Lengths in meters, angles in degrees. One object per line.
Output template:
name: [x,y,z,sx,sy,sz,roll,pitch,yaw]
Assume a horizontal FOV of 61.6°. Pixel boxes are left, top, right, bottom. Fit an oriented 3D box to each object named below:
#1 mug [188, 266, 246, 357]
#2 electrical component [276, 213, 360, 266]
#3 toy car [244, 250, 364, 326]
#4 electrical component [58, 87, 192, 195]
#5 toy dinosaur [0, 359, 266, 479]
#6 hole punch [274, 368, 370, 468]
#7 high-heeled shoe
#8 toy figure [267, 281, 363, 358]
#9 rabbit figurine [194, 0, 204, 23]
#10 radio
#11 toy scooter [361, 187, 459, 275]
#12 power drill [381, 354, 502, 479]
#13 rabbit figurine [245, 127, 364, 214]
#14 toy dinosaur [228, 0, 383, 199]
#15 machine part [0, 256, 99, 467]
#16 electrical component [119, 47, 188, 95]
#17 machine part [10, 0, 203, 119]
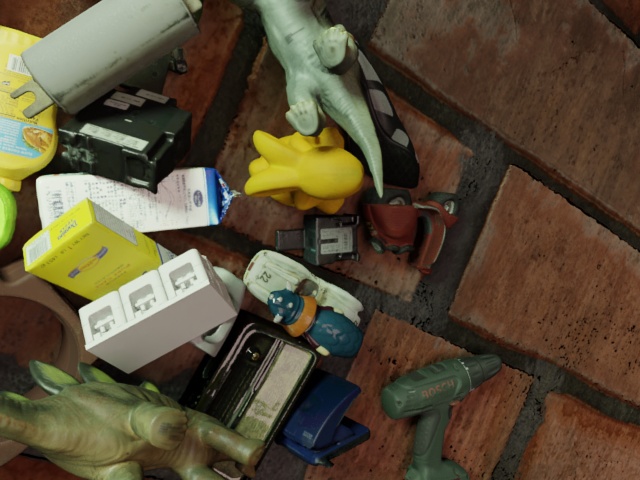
mug: [-0.143,0.090,0.709,0.080,0.110,0.107,37,70,-26]
electrical component: [-0.002,-0.002,0.789,0.119,0.048,0.074,0,97,-26]
toy car: [-0.019,0.084,0.787,0.201,0.056,0.073,33,83,-24]
electrical component: [-0.216,-0.123,0.627,0.115,0.134,0.058,19,133,0]
toy dinosaur: [-0.211,0.194,0.546,0.470,0.199,0.105,46,63,-49]
hole punch: [-0.002,0.255,0.782,0.116,0.142,0.092,-18,107,-36]
high-heeled shoe: [0.082,-0.189,0.808,0.248,0.086,0.145,43,40,-45]
toy figure: [-0.011,0.113,0.736,0.154,0.064,0.058,31,128,-21]
rabbit figurine: [-0.207,-0.323,0.629,0.170,0.121,0.159,36,73,-39]
radio: [-0.113,0.220,0.753,0.131,0.073,0.229,33,83,-25]
toy scooter: [0.141,-0.012,0.840,0.184,0.075,0.135,3,97,-30]
power drill: [0.217,0.307,0.915,0.232,0.086,0.207,-4,103,-23]
rabbit figurine: [-0.015,-0.096,0.701,0.162,0.173,0.121,8,98,-30]
toy dinosaur: [-0.012,-0.244,0.655,0.131,0.192,0.404,-20,100,24]
machine part: [-0.368,0.131,0.597,0.201,0.087,0.200,-42,125,-23]
electrical component: [-0.216,-0.220,0.660,0.102,0.045,0.078,19,88,-25]
machine part: [-0.217,-0.209,0.566,0.243,0.079,0.079,-34,111,-1]
